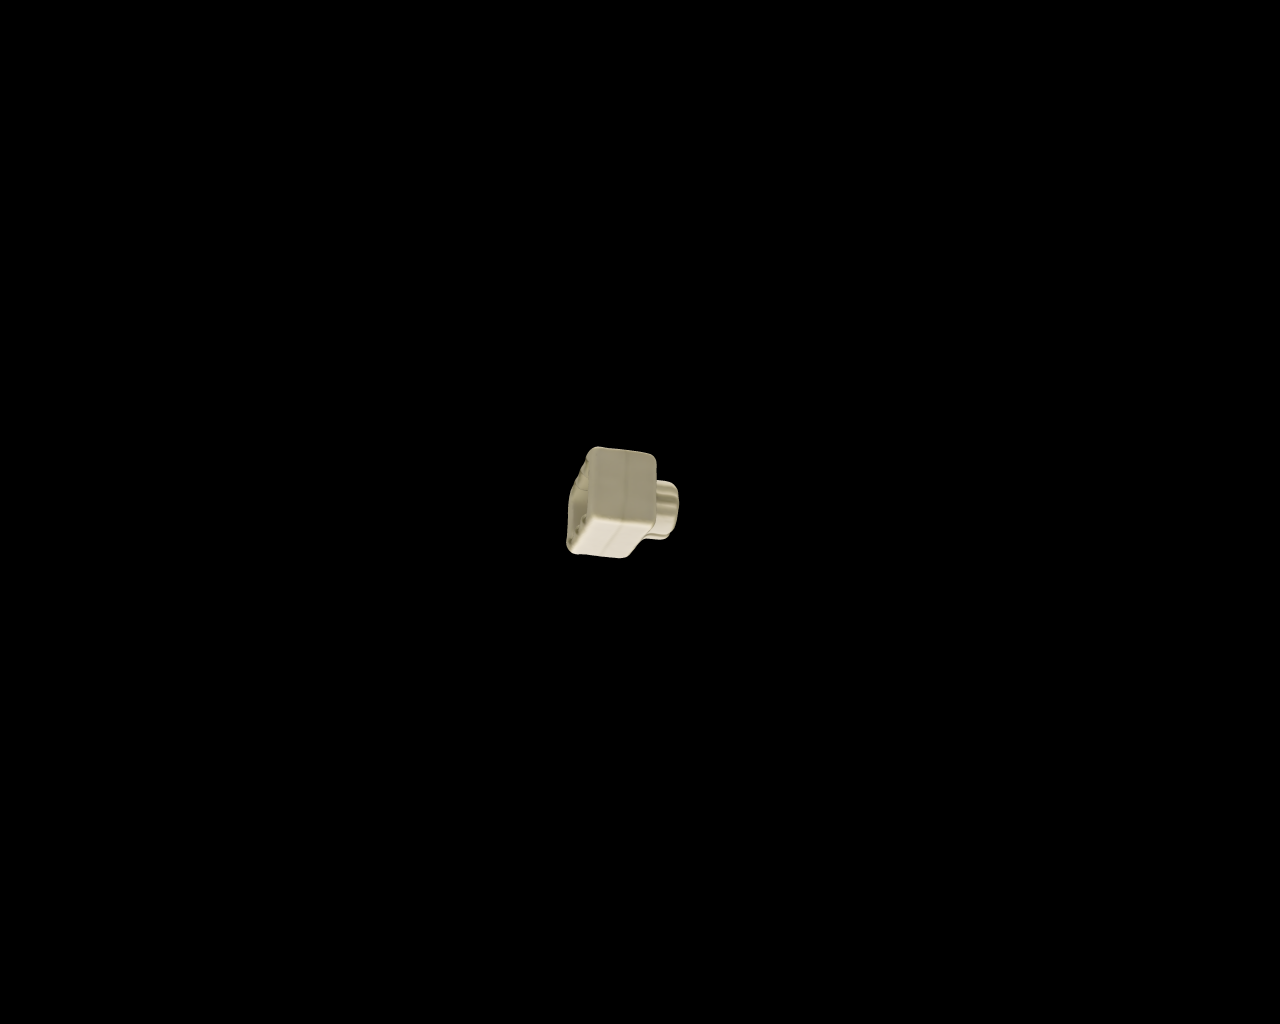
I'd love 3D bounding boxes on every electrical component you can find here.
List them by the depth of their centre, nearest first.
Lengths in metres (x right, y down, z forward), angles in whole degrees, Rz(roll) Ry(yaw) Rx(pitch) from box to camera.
[{"bbox_3d":[0.001,-0.003,0.650,0.077,0.047,0.065,6,-23,-14],"label":"electrical component"}]
